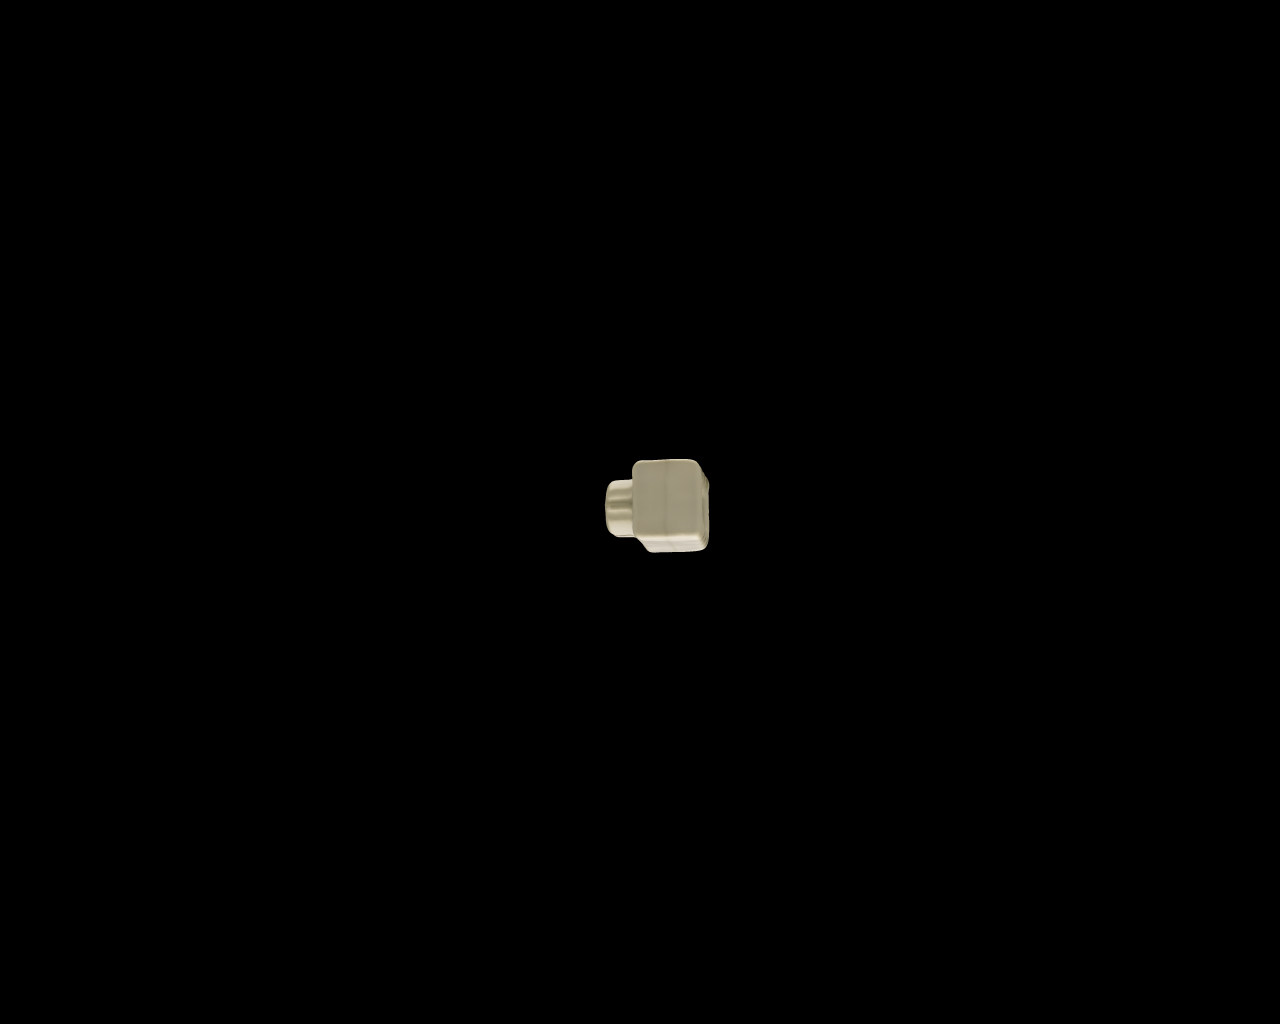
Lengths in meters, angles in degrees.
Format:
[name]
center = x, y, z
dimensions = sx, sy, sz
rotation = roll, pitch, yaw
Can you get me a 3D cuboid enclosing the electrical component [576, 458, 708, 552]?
[electrical component]
center = 0.001, -0.003, 0.650
dimensions = 0.077, 0.047, 0.065
rotation = -1, -9, 7
